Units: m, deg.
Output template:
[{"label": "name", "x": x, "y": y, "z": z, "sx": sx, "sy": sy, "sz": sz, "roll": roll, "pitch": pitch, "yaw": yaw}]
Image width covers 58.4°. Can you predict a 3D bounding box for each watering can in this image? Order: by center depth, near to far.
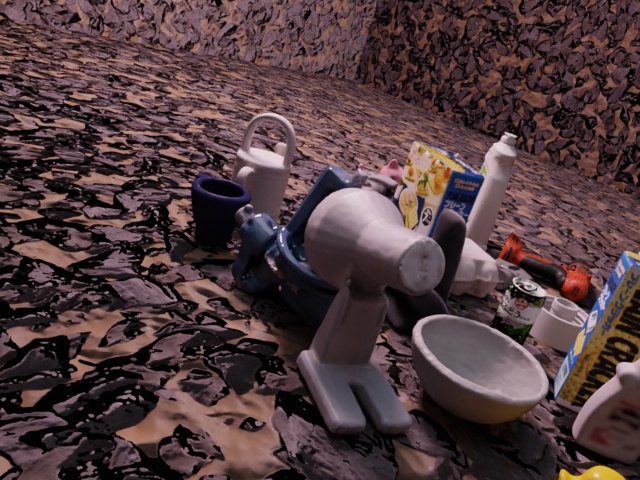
[{"label": "watering can", "x": -0.100, "y": -0.130, "z": 1.010, "sx": 0.101, "sy": 0.194, "sz": 0.172, "roll": 14, "pitch": 22, "yaw": -8}]

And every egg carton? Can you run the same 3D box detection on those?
[{"label": "egg carton", "x": 0.249, "y": 0.042, "z": 1.036, "sx": 0.107, "sy": 0.069, "sz": 0.150, "roll": 8, "pitch": 24, "yaw": -23}]

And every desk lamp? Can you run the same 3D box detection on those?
[{"label": "desk lamp", "x": 0.053, "y": 0.066, "z": 0.636, "sx": 0.118, "sy": 0.213, "sz": 0.202, "roll": 7, "pitch": 24, "yaw": -26}]

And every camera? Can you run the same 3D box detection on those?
[{"label": "camera", "x": 0.129, "y": -0.074, "z": 1.177, "sx": 0.136, "sy": 0.101, "sz": 0.143, "roll": 25, "pitch": 23, "yaw": 19}]

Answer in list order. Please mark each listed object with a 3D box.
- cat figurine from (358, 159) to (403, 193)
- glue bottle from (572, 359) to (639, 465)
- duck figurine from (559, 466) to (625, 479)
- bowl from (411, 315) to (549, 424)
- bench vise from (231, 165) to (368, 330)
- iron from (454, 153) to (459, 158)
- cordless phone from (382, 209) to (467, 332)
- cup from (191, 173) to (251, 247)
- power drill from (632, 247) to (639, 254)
[{"label": "cat figurine", "x": 0.140, "y": -0.137, "z": 1.312, "sx": 0.128, "sy": 0.118, "sz": 0.067, "roll": 15, "pitch": 22, "yaw": -6}, {"label": "glue bottle", "x": 0.366, "y": 0.177, "z": 0.665, "sx": 0.078, "sy": 0.173, "sz": 0.037, "roll": 20, "pitch": 22, "yaw": 5}, {"label": "duck figurine", "x": 0.256, "y": 0.250, "z": 0.525, "sx": 0.104, "sy": 0.086, "sz": 0.078, "roll": 23, "pitch": 22, "yaw": 12}, {"label": "bowl", "x": 0.179, "y": 0.164, "z": 0.685, "sx": 0.167, "sy": 0.075, "sz": 0.167, "roll": 15, "pitch": 22, "yaw": -6}, {"label": "bench vise", "x": -0.030, "y": -0.009, "z": 0.741, "sx": 0.207, "sy": 0.220, "sz": 0.122, "roll": 22, "pitch": 22, "yaw": 11}, {"label": "iron", "x": 0.271, "y": -0.135, "z": 1.376, "sx": 0.118, "sy": 0.141, "sz": 0.259, "roll": 28, "pitch": 24, "yaw": 23}, {"label": "cordless phone", "x": 0.149, "y": 0.029, "z": 0.835, "sx": 0.094, "sy": 0.185, "sz": 0.147, "roll": 3, "pitch": 26, "yaw": -33}, {"label": "cup", "x": -0.168, "y": -0.045, "z": 0.890, "sx": 0.092, "sy": 0.095, "sz": 0.117, "roll": -4, "pitch": 31, "yaw": -43}, {"label": "power drill", "x": 0.622, "y": 0.110, "z": 0.973, "sx": 0.229, "sy": 0.208, "sz": 0.076, "roll": 22, "pitch": 22, "yaw": 10}]
